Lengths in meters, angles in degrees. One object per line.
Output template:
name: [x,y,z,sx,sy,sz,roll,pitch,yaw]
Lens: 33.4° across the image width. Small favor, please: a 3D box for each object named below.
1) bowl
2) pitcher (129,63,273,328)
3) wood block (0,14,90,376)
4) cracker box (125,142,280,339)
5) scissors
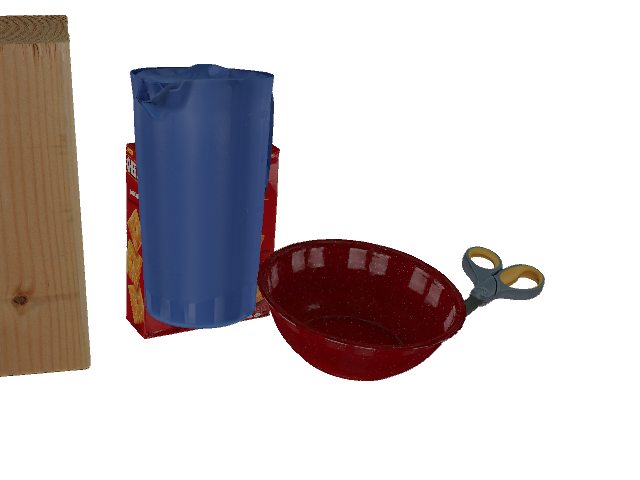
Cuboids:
bowl: [0.028,0.060,0.824,0.162,0.055,0.162,7,27,-4]
pitcher: [-0.107,-0.047,1.026,0.149,0.243,0.145,-2,15,-14]
wood block: [-0.194,-0.028,0.658,0.090,0.206,0.090,-4,22,-13]
cracker box: [-0.135,-0.006,1.218,0.163,0.214,0.072,-8,24,-29]
scissors: [0.149,0.044,1.066,0.201,0.016,0.096,-11,38,-44]
